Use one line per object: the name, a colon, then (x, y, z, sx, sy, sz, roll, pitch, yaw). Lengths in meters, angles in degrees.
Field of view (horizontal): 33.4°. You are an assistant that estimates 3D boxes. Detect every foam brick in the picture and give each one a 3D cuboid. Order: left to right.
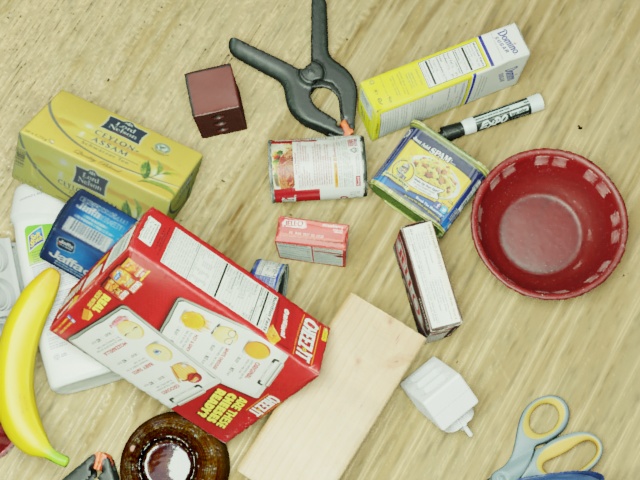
foam brick: (-0.112, -0.148, 1.147, 0.053, 0.078, 0.051, -13, 78, 0)

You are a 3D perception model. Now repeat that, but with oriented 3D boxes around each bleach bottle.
bleach bottle: (-0.261, 0.028, 1.119, 0.102, 0.068, 0.251, -16, 75, -5)

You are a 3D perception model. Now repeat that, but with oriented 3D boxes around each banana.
banana: (-0.286, 0.127, 1.051, 0.069, 0.037, 0.198, -4, 80, -11)

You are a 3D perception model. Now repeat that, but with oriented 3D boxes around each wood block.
wood block: (0.012, 0.166, 1.066, 0.090, 0.091, 0.206, 32, 80, 8)

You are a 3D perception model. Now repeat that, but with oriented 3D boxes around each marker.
marker: (0.186, -0.132, 1.166, 0.121, 0.020, 0.020, -19, 78, -3)

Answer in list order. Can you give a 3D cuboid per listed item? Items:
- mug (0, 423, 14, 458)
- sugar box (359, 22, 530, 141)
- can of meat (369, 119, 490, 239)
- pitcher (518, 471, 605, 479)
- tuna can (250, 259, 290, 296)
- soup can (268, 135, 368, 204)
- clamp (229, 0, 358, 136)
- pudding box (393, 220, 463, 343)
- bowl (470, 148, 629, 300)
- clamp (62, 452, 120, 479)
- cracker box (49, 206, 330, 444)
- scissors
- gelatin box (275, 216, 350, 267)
mug: (-0.364, 0.171, 1.078, 0.093, 0.081, 0.117, -41, 80, -7)
sugar box: (0.129, -0.168, 1.138, 0.176, 0.093, 0.048, -24, 79, -5)
can of meat: (0.115, -0.063, 1.133, 0.102, 0.057, 0.084, 36, 82, 9)
pitcher: (0.231, 0.343, 0.987, 0.145, 0.149, 0.243, -13, 85, 3)
tuna can: (-0.057, 0.063, 1.093, 0.034, 0.086, 0.086, 12, 78, 5)
soup can: (-0.003, -0.076, 1.133, 0.102, 0.068, 0.068, -4, 77, 0)
clamp: (-0.005, -0.189, 1.174, 0.120, 0.039, 0.171, -40, 85, -2)
pudding box: (0.109, 0.044, 1.091, 0.039, 0.090, 0.113, -17, 78, -3)
bowl: (0.236, -0.012, 1.119, 0.162, 0.055, 0.162, 0, 77, 1)
clamp: (-0.258, 0.314, 1.066, 0.164, 0.036, 0.210, 8, 76, 5)
cracker box: (-0.123, 0.084, 1.016, 0.213, 0.164, 0.072, 35, 41, -17)
scissors: (0.185, 0.223, 1.088, 0.202, 0.016, 0.096, -17, 71, 2)
gelatin box: (-0.007, 0.001, 1.104, 0.073, 0.089, 0.030, 8, 77, 3)
